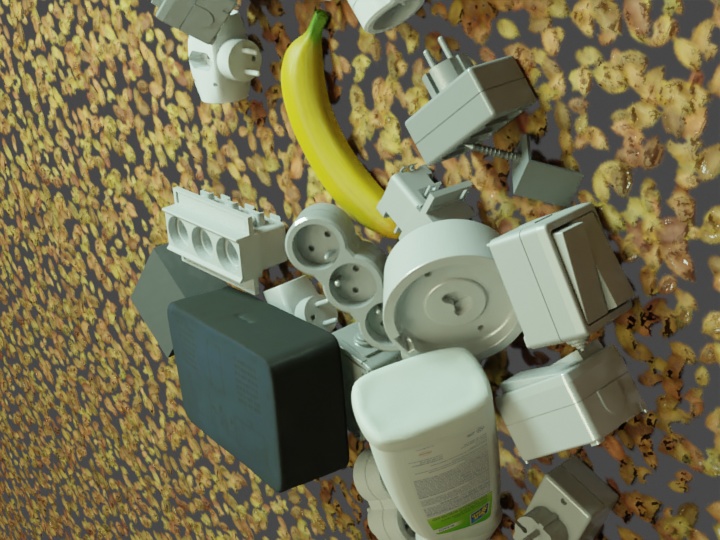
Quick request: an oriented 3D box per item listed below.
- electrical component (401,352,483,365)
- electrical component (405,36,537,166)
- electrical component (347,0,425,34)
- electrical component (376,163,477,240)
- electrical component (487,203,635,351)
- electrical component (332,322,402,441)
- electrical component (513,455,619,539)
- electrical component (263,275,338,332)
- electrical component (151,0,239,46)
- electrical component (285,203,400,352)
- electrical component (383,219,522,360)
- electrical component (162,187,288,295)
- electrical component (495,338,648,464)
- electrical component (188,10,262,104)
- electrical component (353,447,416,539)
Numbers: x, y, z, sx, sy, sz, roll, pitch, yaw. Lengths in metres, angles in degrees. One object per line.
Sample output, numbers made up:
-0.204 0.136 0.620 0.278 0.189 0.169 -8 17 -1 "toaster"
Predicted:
0.068 0.061 0.862 0.047 0.055 0.055 28 128 35 "electrical component"
0.069 -0.129 0.767 0.083 0.047 0.075 -34 81 52 "electrical component"
0.030 -0.234 0.755 0.138 0.052 0.073 -38 79 52 "electrical component"
0.049 -0.045 0.839 0.063 0.042 0.081 51 140 22 "electrical component"
0.143 0.009 0.735 0.061 0.062 0.096 -19 94 48 "electrical component"
0.007 0.088 0.943 0.062 0.061 0.096 33 132 36 "electrical component"
0.144 0.197 0.821 0.047 0.076 0.083 43 137 28 "electrical component"
-0.046 0.044 0.999 0.079 0.044 0.077 -20 93 53 "electrical component"
-0.131 -0.252 0.911 0.062 0.061 0.096 -39 33 52 "electrical component"
0.000 0.000 0.902 0.052 0.073 0.138 -40 99 20 "electrical component"
0.068 0.012 0.798 0.060 0.108 0.108 -96 16 -49 "electrical component"
-0.130 -0.034 1.045 0.121 0.063 0.078 22 125 43 "electrical component"
0.145 0.095 0.778 0.096 0.062 0.061 -31 83 53 "electrical component"
-0.115 -0.189 0.962 0.079 0.043 0.077 20 123 44 "electrical component"
0.032 0.229 0.994 0.074 0.052 0.138 -20 92 53 "electrical component"
